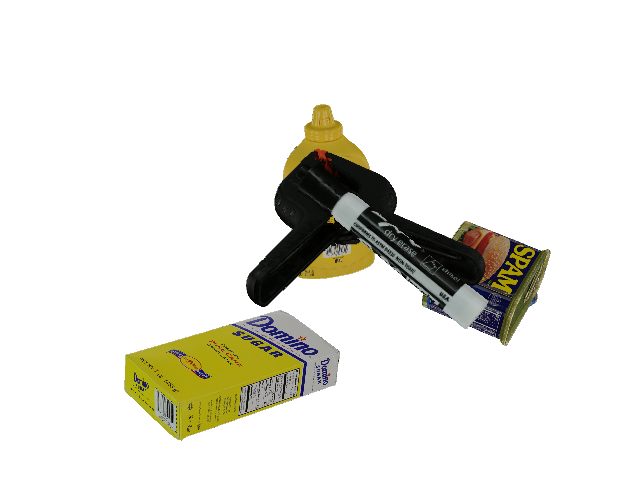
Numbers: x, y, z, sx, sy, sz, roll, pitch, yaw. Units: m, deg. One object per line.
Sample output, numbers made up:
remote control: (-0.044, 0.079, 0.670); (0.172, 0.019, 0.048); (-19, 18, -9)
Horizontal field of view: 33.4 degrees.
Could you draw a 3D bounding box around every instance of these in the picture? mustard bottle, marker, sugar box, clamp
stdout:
mustard bottle: (0.008, -0.055, 1.175); (0.096, 0.192, 0.058); (-9, 25, -11)
marker: (0.035, 0.001, 0.557); (0.121, 0.020, 0.020); (40, 10, 12)
sugar box: (-0.079, 0.117, 0.970); (0.175, 0.048, 0.093); (-17, 34, -36)
clamp: (0.027, -0.015, 0.799); (0.164, 0.036, 0.210); (-1, 28, -3)

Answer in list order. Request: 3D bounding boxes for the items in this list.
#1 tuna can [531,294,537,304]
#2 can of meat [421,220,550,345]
tuna can: (0.219, 0.052, 1.286); (0.033, 0.086, 0.086); (-37, 11, -15)
can of meat: (0.151, 0.036, 0.972); (0.084, 0.057, 0.102); (23, 45, 19)
